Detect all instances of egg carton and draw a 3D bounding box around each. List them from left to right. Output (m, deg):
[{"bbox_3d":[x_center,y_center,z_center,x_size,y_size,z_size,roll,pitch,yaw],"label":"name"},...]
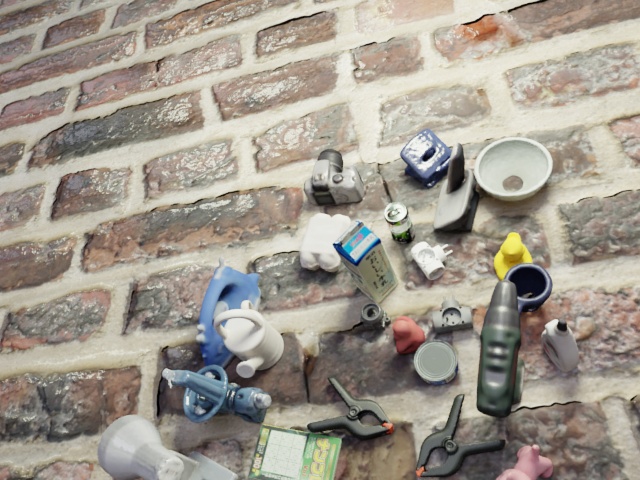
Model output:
[{"bbox_3d":[0.013,0.005,1.366,0.107,0.070,0.150,4,61,23],"label":"egg carton"}]

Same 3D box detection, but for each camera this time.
[{"bbox_3d":[0.034,-0.169,1.448,0.143,0.101,0.137,-4,58,18],"label":"camera"}]

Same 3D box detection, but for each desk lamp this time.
[{"bbox_3d":[-0.299,0.441,1.117,0.202,0.214,0.118,15,65,28],"label":"desk lamp"}]

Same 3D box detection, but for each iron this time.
[{"bbox_3d":[-0.231,0.171,1.307,0.118,0.142,0.258,3,61,22],"label":"iron"}]

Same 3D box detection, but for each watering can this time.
[{"bbox_3d":[-0.154,0.206,1.223,0.101,0.194,0.172,-34,54,-2],"label":"watering can"}]

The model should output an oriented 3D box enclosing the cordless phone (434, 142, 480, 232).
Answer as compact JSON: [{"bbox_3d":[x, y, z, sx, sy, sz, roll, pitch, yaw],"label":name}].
[{"bbox_3d":[0.293,-0.115,1.265,0.094,0.185,0.147,3,61,22],"label":"cordless phone"}]

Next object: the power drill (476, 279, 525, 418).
[{"bbox_3d":[0.326,0.213,1.032,0.075,0.209,0.230,3,61,22],"label":"power drill"}]

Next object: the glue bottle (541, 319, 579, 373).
[{"bbox_3d":[0.434,0.179,1.035,0.037,0.173,0.078,-32,54,-1],"label":"glue bottle"}]

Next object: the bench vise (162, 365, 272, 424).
[{"bbox_3d":[-0.208,0.300,1.168,0.207,0.220,0.121,-15,55,11],"label":"bench vise"}]

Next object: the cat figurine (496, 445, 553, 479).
[{"bbox_3d":[0.338,0.403,0.964,0.067,0.118,0.128,27,72,32],"label":"cat figurine"}]

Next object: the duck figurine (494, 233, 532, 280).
[{"bbox_3d":[0.401,0.035,1.193,0.077,0.086,0.104,4,61,22],"label":"duck figurine"}]

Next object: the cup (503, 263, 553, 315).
[{"bbox_3d":[0.407,0.116,1.134,0.091,0.095,0.118,17,67,29],"label":"cup"}]

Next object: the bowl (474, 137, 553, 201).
[{"bbox_3d":[0.439,-0.148,1.301,0.167,0.075,0.167,-9,57,15],"label":"bowl"}]

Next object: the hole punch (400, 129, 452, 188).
[{"bbox_3d":[0.263,-0.200,1.389,0.109,0.091,0.100,-43,55,-9],"label":"hole punch"}]

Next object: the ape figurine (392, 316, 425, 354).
[{"bbox_3d":[0.174,0.191,1.175,0.076,0.092,0.078,13,65,27],"label":"ape figurine"}]
